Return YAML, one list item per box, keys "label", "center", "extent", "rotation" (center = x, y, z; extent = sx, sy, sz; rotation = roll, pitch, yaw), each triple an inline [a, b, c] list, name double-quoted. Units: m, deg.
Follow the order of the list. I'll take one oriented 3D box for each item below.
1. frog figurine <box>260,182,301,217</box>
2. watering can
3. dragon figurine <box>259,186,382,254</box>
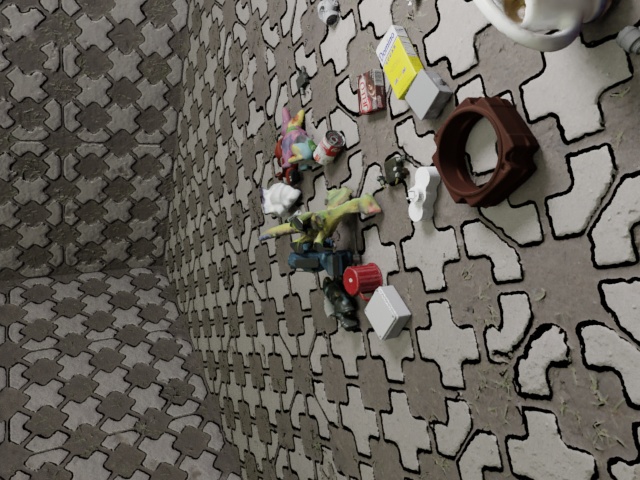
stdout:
- label: "frog figurine"
  center: [-0.132, -0.156, 1.916]
  extent: [0.158, 0.141, 0.120]
  rotation: [-15, -41, 24]
- label: "watering can"
  center: [0.352, -0.458, 0.893]
  extent: [0.225, 0.354, 0.102]
  rotation: [-13, -27, -14]
- label: "dragon figurine"
  center: [0.005, -0.079, 1.564]
  extent: [0.409, 0.120, 0.247]
  rotation: [0, 35, 44]
